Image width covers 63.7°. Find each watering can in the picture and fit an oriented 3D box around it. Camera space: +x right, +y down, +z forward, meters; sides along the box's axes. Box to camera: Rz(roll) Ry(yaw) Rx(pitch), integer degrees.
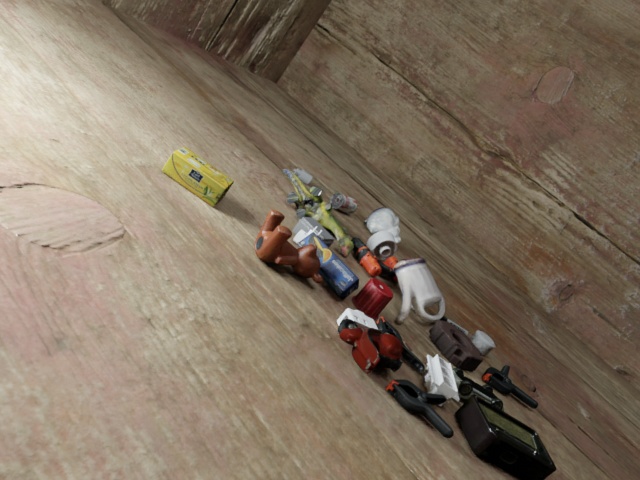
[{"bbox_3d":[0.306,0.163,1.666,0.347,0.102,0.227,5,58,-53],"label":"watering can"}]

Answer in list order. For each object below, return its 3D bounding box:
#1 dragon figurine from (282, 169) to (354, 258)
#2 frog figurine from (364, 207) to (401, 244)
[{"bbox_3d":[0.006,-0.092,1.828,0.239,0.122,0.419,44,10,-44],"label":"dragon figurine"},{"bbox_3d":[0.276,-0.053,2.164,0.138,0.120,0.162,-14,56,-27],"label":"frog figurine"}]
